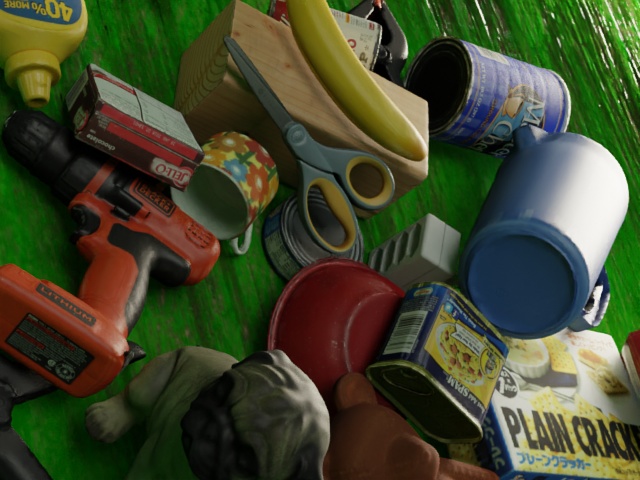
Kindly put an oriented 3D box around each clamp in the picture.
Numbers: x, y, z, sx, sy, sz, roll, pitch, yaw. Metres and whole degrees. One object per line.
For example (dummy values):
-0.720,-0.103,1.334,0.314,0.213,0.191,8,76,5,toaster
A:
-0.205,0.102,0.681,0.209,0.036,0.164,32,46,-25,clamp
0.058,-0.168,1.051,0.120,0.039,0.171,29,53,-22,clamp

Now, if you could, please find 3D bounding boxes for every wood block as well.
-0.013,-0.107,0.921,0.205,0.091,0.090,24,53,-28,wood block

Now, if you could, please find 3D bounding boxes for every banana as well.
0.022,-0.146,0.880,0.069,0.037,0.198,-25,83,-41,banana

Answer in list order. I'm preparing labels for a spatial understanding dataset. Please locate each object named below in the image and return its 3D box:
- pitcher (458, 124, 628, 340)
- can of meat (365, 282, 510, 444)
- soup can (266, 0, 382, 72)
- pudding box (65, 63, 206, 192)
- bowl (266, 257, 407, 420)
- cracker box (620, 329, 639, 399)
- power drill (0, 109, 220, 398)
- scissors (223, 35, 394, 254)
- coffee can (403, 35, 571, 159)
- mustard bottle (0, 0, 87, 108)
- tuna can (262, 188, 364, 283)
0.207,0.004,0.966,0.149,0.145,0.242,23,27,11,pitcher
0.093,0.093,0.818,0.102,0.058,0.083,45,54,-25,can of meat
-0.002,-0.177,0.965,0.102,0.069,0.068,15,54,-8,soup can
-0.140,-0.086,0.801,0.090,0.039,0.113,28,13,-25,pudding box
0.037,0.090,0.847,0.161,0.055,0.162,9,75,-38,bowl
0.343,0.163,0.993,0.213,0.072,0.164,38,32,-72,cracker box
-0.167,0.004,0.732,0.184,0.057,0.187,36,36,-11,power drill
-0.001,-0.085,0.855,0.096,0.016,0.202,-27,110,-20,scissors
0.168,-0.139,1.079,0.140,0.103,0.103,11,59,-35,coffee can
-0.228,-0.188,0.815,0.096,0.058,0.191,4,64,-39,mustard bottle
-0.006,0.001,0.904,0.086,0.034,0.086,19,55,-30,tuna can
